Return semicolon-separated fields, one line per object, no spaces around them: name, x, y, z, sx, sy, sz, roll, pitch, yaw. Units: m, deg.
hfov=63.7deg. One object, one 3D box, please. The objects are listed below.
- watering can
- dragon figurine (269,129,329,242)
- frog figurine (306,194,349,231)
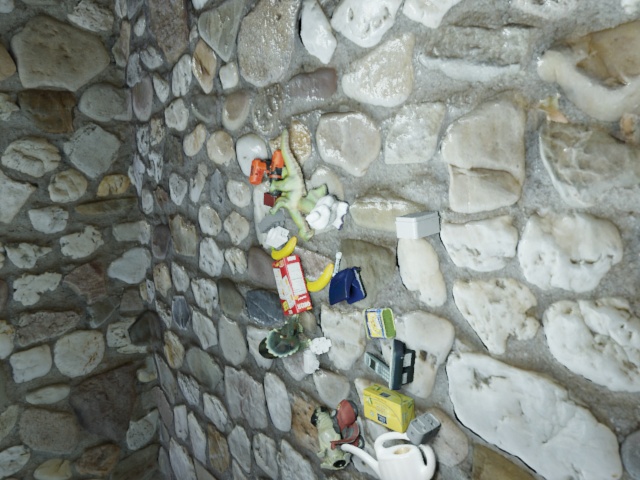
watering can;0.228;0.727;1.634;0.343;0.104;0.226;-25;78;39
dragon figurine;-0.063;-0.186;1.880;0.244;0.123;0.404;17;113;31
frog figurine;0.005;-0.087;1.735;0.134;0.160;0.124;-51;58;43
